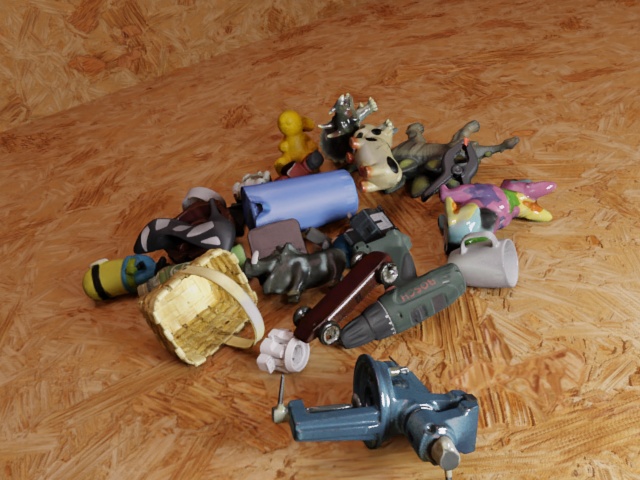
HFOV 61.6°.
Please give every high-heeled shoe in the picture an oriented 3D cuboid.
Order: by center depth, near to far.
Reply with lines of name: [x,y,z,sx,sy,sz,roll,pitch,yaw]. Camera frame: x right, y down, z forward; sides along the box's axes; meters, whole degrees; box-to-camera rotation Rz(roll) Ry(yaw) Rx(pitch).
high-heeled shoe: [-0.276,0.015,1.086,0.249,0.086,0.145,-30,58,20]

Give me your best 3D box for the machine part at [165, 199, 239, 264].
machine part: [-0.265,-0.012,1.190,0.179,0.056,0.179,-15,45,16]

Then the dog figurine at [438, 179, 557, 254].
dog figurine: [0.339,-0.051,1.019,0.219,0.108,0.192,-6,32,7]

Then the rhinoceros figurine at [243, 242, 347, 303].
rhinoceros figurine: [-0.045,0.054,0.979,0.190,0.073,0.112,-5,73,4]

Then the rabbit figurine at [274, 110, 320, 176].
rabbit figurine: [-0.061,-0.275,1.451,0.122,0.173,0.162,-5,37,20]

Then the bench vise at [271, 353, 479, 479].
bench vise: [0.063,0.221,0.667,0.241,0.128,0.224,0,22,-12]

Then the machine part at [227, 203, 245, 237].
machine part: [-0.194,-0.056,1.286,0.084,0.039,0.139,-1,33,10]

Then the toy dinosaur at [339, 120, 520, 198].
toy dinosaur: [0.227,-0.190,1.277,0.472,0.104,0.198,-6,36,24]

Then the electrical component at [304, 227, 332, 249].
electrical component: [-0.002,-0.003,1.103,0.063,0.021,0.094,30,11,-7]

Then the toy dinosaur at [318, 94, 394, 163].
toy dinosaur: [0.072,-0.271,1.420,0.192,0.131,0.405,-31,1,-5]

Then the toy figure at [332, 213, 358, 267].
toy figure: [0.063,-0.004,1.089,0.058,0.064,0.154,-38,13,33]

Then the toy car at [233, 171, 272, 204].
toy car: [-0.167,-0.136,1.349,0.074,0.056,0.202,-10,15,7]

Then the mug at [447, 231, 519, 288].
mug: [0.270,0.035,0.915,0.107,0.109,0.081,-10,39,36]

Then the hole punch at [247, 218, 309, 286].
hole punch: [-0.079,0.034,1.076,0.142,0.092,0.116,-13,63,-4]

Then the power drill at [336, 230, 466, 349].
power drill: [0.116,0.075,0.927,0.232,0.085,0.207,-22,28,1]

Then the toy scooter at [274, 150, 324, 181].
toy scooter: [-0.074,-0.145,1.335,0.184,0.075,0.135,-53,24,-23]

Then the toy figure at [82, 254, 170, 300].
toy figure: [-0.406,0.076,1.121,0.180,0.082,0.089,-5,35,8]

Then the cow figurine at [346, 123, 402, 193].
cow figurine: [0.126,-0.191,1.192,0.127,0.085,0.195,-2,47,-18]

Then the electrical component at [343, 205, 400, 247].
electrical component: [0.096,-0.022,1.051,0.119,0.048,0.075,-11,62,-53]

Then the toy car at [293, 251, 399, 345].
toy car: [0.042,0.093,0.859,0.202,0.053,0.089,-44,35,-20]
